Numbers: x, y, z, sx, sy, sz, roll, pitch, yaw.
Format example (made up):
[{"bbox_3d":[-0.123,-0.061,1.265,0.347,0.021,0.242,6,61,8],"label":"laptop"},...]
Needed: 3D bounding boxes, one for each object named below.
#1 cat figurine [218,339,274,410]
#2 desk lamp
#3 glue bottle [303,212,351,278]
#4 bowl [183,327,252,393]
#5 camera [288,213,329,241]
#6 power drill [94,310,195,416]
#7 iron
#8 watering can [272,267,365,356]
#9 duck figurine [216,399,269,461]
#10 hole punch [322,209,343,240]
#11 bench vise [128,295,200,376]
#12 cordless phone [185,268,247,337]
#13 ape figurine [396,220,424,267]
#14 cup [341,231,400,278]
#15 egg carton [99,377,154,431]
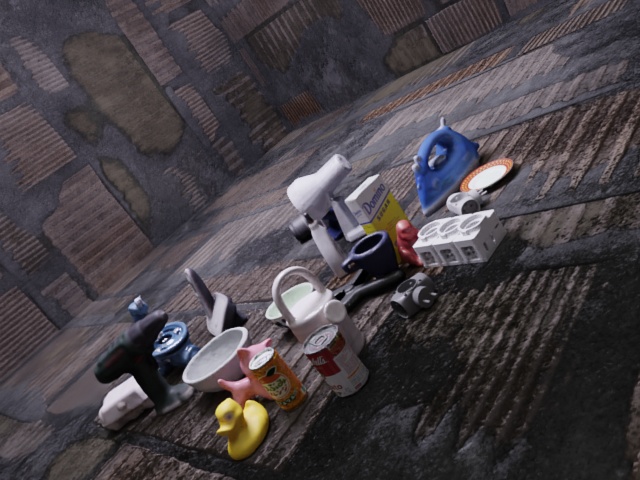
[{"bbox_3d":[-0.127,0.246,1.057,0.128,0.118,0.067,-34,18,2],"label":"cat figurine"},{"bbox_3d":[0.048,-0.105,1.495,0.203,0.214,0.118,-27,19,22],"label":"desk lamp"},{"bbox_3d":[0.012,0.005,1.341,0.037,0.173,0.078,-31,18,12],"label":"glue bottle"},{"bbox_3d":[-0.202,0.266,1.213,0.167,0.075,0.167,-31,18,12],"label":"bowl"},{"bbox_3d":[-0.035,-0.070,1.744,0.137,0.101,0.143,-35,18,0],"label":"camera"},{"bbox_3d":[-0.374,0.279,1.268,0.229,0.209,0.075,-30,18,14],"label":"power drill"},{"bbox_3d":[0.285,-0.187,1.398,0.118,0.142,0.259,-14,27,49],"label":"iron"},{"bbox_3d":[-0.006,0.130,1.011,0.172,0.194,0.101,-19,23,40],"label":"watering can"},{"bbox_3d":[-0.139,0.306,0.973,0.077,0.086,0.105,-24,20,30],"label":"duck figurine"},{"bbox_3d":[0.044,-0.066,1.606,0.101,0.091,0.108,-38,18,-10],"label":"hole punch"},{"bbox_3d":[-0.422,0.246,1.424,0.207,0.220,0.121,-26,20,26],"label":"bench vise"},{"bbox_3d":[-0.283,0.155,1.466,0.094,0.185,0.147,-42,19,-21],"label":"cordless phone"},{"bbox_3d":[0.185,0.001,1.172,0.078,0.092,0.076,-36,18,-3],"label":"ape figurine"},{"bbox_3d":[0.111,0.050,1.173,0.118,0.095,0.091,-35,18,-1],"label":"cup"},{"bbox_3d":[-0.456,0.385,1.372,0.150,0.069,0.107,-35,18,1],"label":"egg carton"}]
